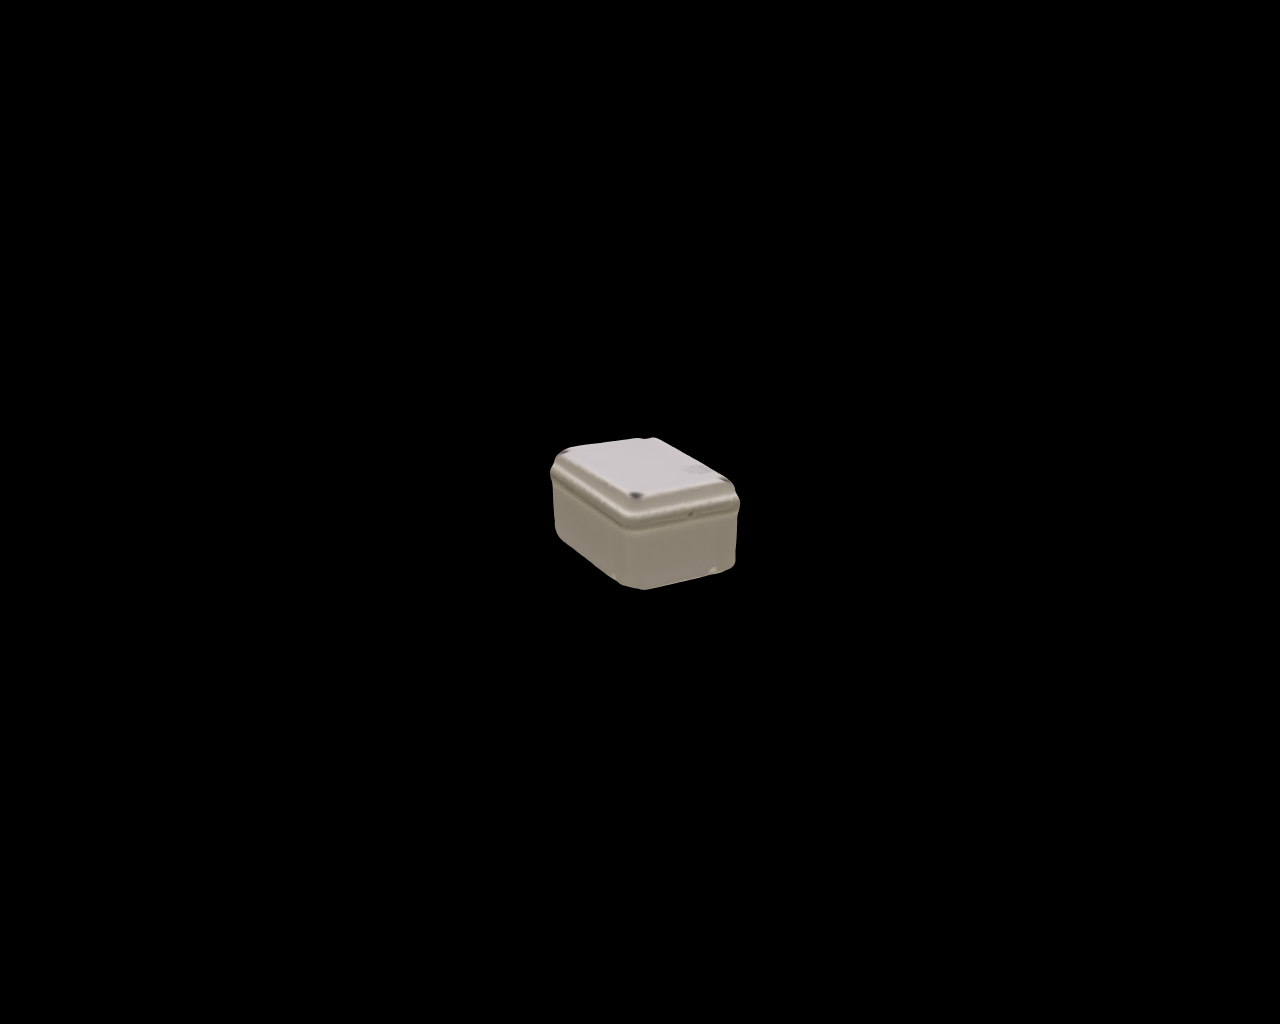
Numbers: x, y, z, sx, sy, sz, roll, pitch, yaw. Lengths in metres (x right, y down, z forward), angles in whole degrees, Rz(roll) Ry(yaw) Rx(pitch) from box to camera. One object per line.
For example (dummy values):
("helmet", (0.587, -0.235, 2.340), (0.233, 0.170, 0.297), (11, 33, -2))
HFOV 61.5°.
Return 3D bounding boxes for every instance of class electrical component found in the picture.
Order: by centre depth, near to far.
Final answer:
("electrical component", (0.001, -0.003, 0.650), (0.078, 0.057, 0.113), (-10, 23, -26))
